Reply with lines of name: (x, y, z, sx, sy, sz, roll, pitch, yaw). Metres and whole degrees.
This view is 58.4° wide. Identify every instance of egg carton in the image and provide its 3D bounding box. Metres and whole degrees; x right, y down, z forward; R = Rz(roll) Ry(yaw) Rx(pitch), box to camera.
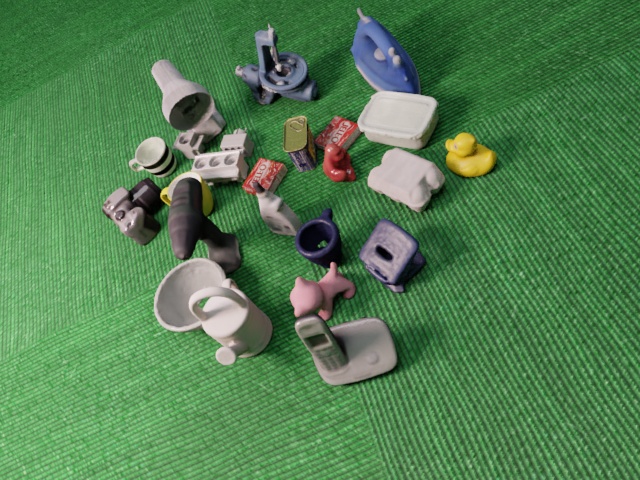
egg carton: (0.177, -0.125, 1.183, 0.149, 0.070, 0.107, 29, 74, 34)

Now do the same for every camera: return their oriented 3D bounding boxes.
camera: (-0.443, -0.084, 1.389, 0.137, 0.101, 0.142, -46, 54, -9)

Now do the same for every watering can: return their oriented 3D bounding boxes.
watering can: (-0.169, 0.148, 1.073, 0.101, 0.195, 0.172, -35, 53, -1)

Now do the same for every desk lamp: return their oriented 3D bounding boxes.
desk lamp: (-0.331, -0.338, 1.432, 0.118, 0.214, 0.202, -36, 53, -2)

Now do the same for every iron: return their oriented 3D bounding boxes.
iron: (0.156, -0.433, 1.340, 0.118, 0.142, 0.257, -31, 53, 2)

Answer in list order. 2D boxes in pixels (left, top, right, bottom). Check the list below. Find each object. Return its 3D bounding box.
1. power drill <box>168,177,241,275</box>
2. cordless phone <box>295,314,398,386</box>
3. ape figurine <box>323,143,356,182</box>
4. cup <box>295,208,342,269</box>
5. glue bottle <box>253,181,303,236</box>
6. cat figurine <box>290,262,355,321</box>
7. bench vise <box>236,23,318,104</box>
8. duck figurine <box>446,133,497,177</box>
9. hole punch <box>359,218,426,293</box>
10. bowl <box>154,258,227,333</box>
power drill: (-0.245, -0.012, 1.196, 0.075, 0.209, 0.229, -22, 54, 8)
cordless phone: (0.044, 0.171, 0.978, 0.147, 0.185, 0.094, -20, 54, 9)
ape figurine: (0.037, -0.175, 1.257, 0.076, 0.092, 0.078, 13, 65, 28)
cup: (0.011, 0.004, 1.153, 0.091, 0.095, 0.118, 7, 63, 26)
glue bottle: (-0.098, -0.068, 1.193, 0.078, 0.174, 0.037, 9, 64, 27)
cat figurine: (-0.005, 0.096, 1.087, 0.128, 0.118, 0.067, -46, 54, -10)
bench vise: (-0.129, -0.418, 1.397, 0.207, 0.220, 0.121, -7, 57, 18)
duck figurine: (0.302, -0.179, 1.156, 0.104, 0.086, 0.077, 12, 65, 28)
hole punch: (0.134, 0.030, 1.089, 0.101, 0.091, 0.108, -45, 54, -9)
bowl: (-0.256, 0.126, 1.197, 0.167, 0.075, 0.167, -10, 56, 16)
